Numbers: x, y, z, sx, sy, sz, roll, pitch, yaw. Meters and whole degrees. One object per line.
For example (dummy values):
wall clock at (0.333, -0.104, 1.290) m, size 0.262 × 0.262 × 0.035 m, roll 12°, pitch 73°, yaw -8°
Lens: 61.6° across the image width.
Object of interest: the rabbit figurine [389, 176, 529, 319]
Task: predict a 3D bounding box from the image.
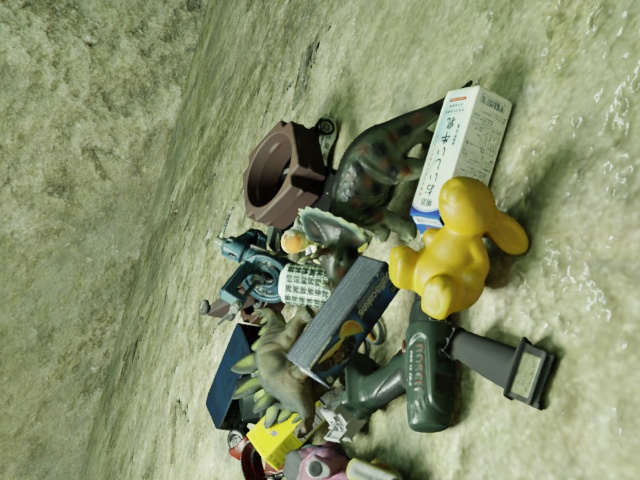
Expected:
rabbit figurine at (0.189, 0.001, 0.697) m, size 0.122 × 0.162 × 0.173 m, roll -130°, pitch 40°, yaw -59°

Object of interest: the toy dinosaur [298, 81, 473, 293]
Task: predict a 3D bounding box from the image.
toy dinosaur at (0.090, -0.103, 0.890) m, size 0.131 × 0.192 × 0.404 m, roll 39°, pitch 109°, yaw 58°

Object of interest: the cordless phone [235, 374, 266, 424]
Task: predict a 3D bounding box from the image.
cordless phone at (-0.084, 0.288, 1.111) m, size 0.184 × 0.088 × 0.147 m, roll -48°, pitch 35°, yaw 18°

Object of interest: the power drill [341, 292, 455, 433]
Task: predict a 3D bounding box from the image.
power drill at (0.120, 0.177, 0.812) m, size 0.207 × 0.086 × 0.232 m, roll -31°, pitch 48°, yaw 41°

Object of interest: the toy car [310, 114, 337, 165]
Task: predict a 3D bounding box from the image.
toy car at (-0.005, -0.196, 1.246) m, size 0.073 × 0.056 × 0.201 m, roll -13°, pitch 62°, yaw 64°

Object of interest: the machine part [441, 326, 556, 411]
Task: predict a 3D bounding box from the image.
machine part at (0.220, 0.150, 0.671) m, size 0.139 × 0.039 × 0.084 m, roll 16°, pitch 96°, yaw 46°

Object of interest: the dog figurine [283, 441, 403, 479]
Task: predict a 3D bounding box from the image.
dog figurine at (0.034, 0.370, 0.829) m, size 0.219 × 0.192 × 0.108 m, roll 76°, pitch -158°, yaw -79°

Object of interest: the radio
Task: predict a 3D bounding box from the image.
radio at (-0.187, 0.323, 1.258) m, size 0.131 × 0.073 × 0.229 m, roll 40°, pitch 111°, yaw 58°

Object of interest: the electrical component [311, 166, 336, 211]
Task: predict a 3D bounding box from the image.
electrical component at (0.022, -0.079, 1.132) m, size 0.134 × 0.058 × 0.115 m, roll -65°, pitch 27°, yaw 11°

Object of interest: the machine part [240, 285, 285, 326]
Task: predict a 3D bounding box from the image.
machine part at (-0.136, 0.119, 1.298) m, size 0.179 × 0.056 × 0.179 m, roll -34°, pitch 47°, yaw 47°

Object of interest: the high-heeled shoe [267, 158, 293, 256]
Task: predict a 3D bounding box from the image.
high-heeled shoe at (-0.067, -0.088, 1.273) m, size 0.145 × 0.086 × 0.248 m, roll 46°, pitch 119°, yaw 53°

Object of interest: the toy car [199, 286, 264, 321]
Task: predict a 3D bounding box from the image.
toy car at (-0.211, 0.146, 1.263) m, size 0.202 × 0.089 × 0.053 m, roll -29°, pitch 53°, yaw 50°

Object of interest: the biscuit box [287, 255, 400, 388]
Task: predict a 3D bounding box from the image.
biscuit box at (0.041, 0.118, 0.813) m, size 0.202 × 0.059 × 0.063 m, roll -52°, pitch 33°, yaw -16°

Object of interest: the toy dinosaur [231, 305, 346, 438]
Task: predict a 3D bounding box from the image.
toy dinosaur at (-0.068, 0.213, 0.988) m, size 0.198 × 0.105 × 0.472 m, roll -36°, pitch 20°, yaw 6°

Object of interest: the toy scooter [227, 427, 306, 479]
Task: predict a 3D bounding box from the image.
toy scooter at (-0.100, 0.421, 1.025) m, size 0.184 × 0.075 × 0.135 m, roll -19°, pitch 68°, yaw 29°

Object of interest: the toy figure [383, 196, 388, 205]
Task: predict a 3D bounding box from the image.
toy figure at (0.096, -0.119, 1.004) m, size 0.089 × 0.082 × 0.180 m, roll 12°, pitch 81°, yaw 50°

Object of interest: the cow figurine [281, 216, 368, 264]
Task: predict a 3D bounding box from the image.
cow figurine at (-0.002, -0.005, 1.018) m, size 0.068 × 0.167 × 0.098 m, roll -66°, pitch 30°, yaw 22°

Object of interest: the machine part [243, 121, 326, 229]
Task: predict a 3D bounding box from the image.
machine part at (-0.081, -0.141, 1.177) m, size 0.201 × 0.087 × 0.201 m, roll -39°, pitch 46°, yaw 34°

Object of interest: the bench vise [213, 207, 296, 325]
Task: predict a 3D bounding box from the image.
bench vise at (-0.151, 0.068, 1.139) m, size 0.128 × 0.224 × 0.241 m, roll -55°, pitch 1°, yaw 34°
